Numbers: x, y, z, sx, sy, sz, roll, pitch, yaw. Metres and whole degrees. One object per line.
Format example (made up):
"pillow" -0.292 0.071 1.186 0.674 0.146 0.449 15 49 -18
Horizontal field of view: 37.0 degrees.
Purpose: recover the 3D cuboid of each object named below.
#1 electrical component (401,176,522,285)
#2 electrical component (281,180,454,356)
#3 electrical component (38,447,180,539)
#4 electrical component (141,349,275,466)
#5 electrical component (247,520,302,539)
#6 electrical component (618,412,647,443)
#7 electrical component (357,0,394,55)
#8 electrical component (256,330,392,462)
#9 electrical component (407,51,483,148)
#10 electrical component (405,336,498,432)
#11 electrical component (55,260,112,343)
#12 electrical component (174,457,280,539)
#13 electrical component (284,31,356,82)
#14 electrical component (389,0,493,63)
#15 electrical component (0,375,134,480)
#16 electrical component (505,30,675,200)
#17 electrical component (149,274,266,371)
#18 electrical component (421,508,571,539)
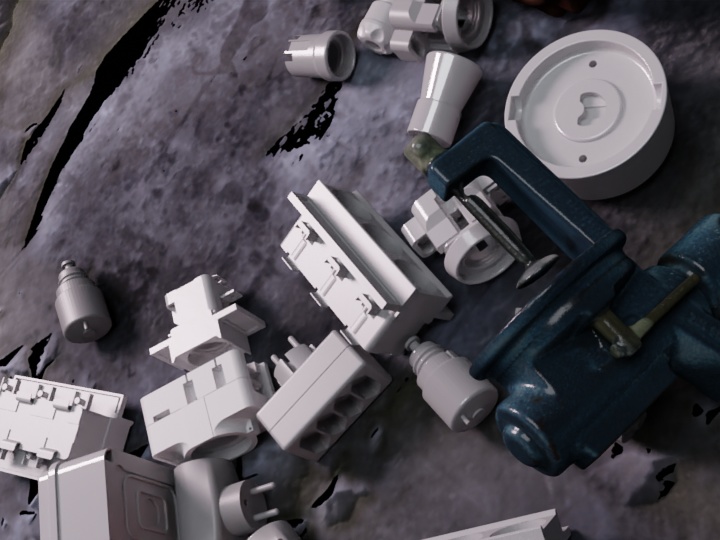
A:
"electrical component" 0.076 -0.028 0.744 0.078 0.058 0.057 -38 55 9
"electrical component" 0.000 0.000 0.765 0.063 0.079 0.121 -54 54 19
"electrical component" -0.170 0.178 0.761 0.057 0.113 0.078 -20 62 17
"electrical component" -0.109 0.107 0.793 0.089 0.050 0.055 -28 59 16
"electrical component" -0.056 0.224 0.722 0.079 0.043 0.077 -47 56 4
"electrical component" 0.147 0.080 0.673 0.065 0.044 0.044 26 84 29
"electrical component" 0.025 -0.204 0.856 0.035 0.035 0.061 22 79 33
"electrical component" -0.036 0.078 0.767 0.083 0.047 0.075 -48 56 4
"electrical component" 0.061 -0.124 0.801 0.044 0.044 0.065 16 83 32
"electrical component" 0.058 0.073 0.723 0.040 0.040 0.078 -47 56 5
"electrical component" -0.235 0.025 0.901 0.040 0.040 0.078 -34 58 13
"electrical component" -0.092 0.172 0.763 0.079 0.043 0.077 -21 62 20
"electrical component" -0.033 -0.173 0.873 0.046 0.040 0.040 8 75 37
"electrical component" 0.064 -0.196 0.817 0.057 0.058 0.078 14 78 36
"electrical component" -0.252 0.126 0.856 0.121 0.063 0.078 5 73 30
"electrical component" 0.159 -0.099 0.725 0.108 0.060 0.108 -11 66 25
"electrical component" -0.120 0.042 0.832 0.081 0.042 0.063 -28 57 16
"electrical component" 0.067 0.194 0.655 0.121 0.079 0.063 -19 85 21
